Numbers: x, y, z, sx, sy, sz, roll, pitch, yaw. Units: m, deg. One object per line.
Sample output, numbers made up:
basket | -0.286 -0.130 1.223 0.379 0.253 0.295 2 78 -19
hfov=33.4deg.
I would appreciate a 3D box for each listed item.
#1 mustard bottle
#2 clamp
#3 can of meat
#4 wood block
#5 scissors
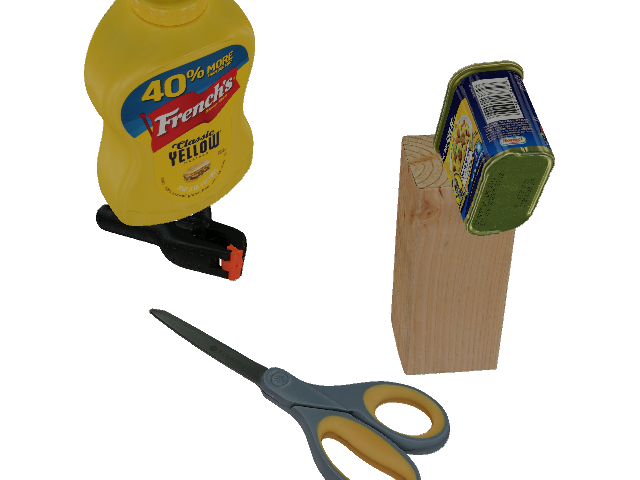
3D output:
mustard bottle | -0.082 -0.089 0.594 0.096 0.058 0.192 -25 -28 -20
clamp | -0.117 -0.007 1.002 0.120 0.039 0.172 -21 35 -41
can of meat | 0.126 -0.065 0.778 0.057 0.084 0.102 -7 -34 -10
wood block | 0.118 0.014 0.969 0.090 0.206 0.090 -3 35 -4
scissors | -0.006 0.083 0.639 0.096 0.016 0.202 -25 52 -35
